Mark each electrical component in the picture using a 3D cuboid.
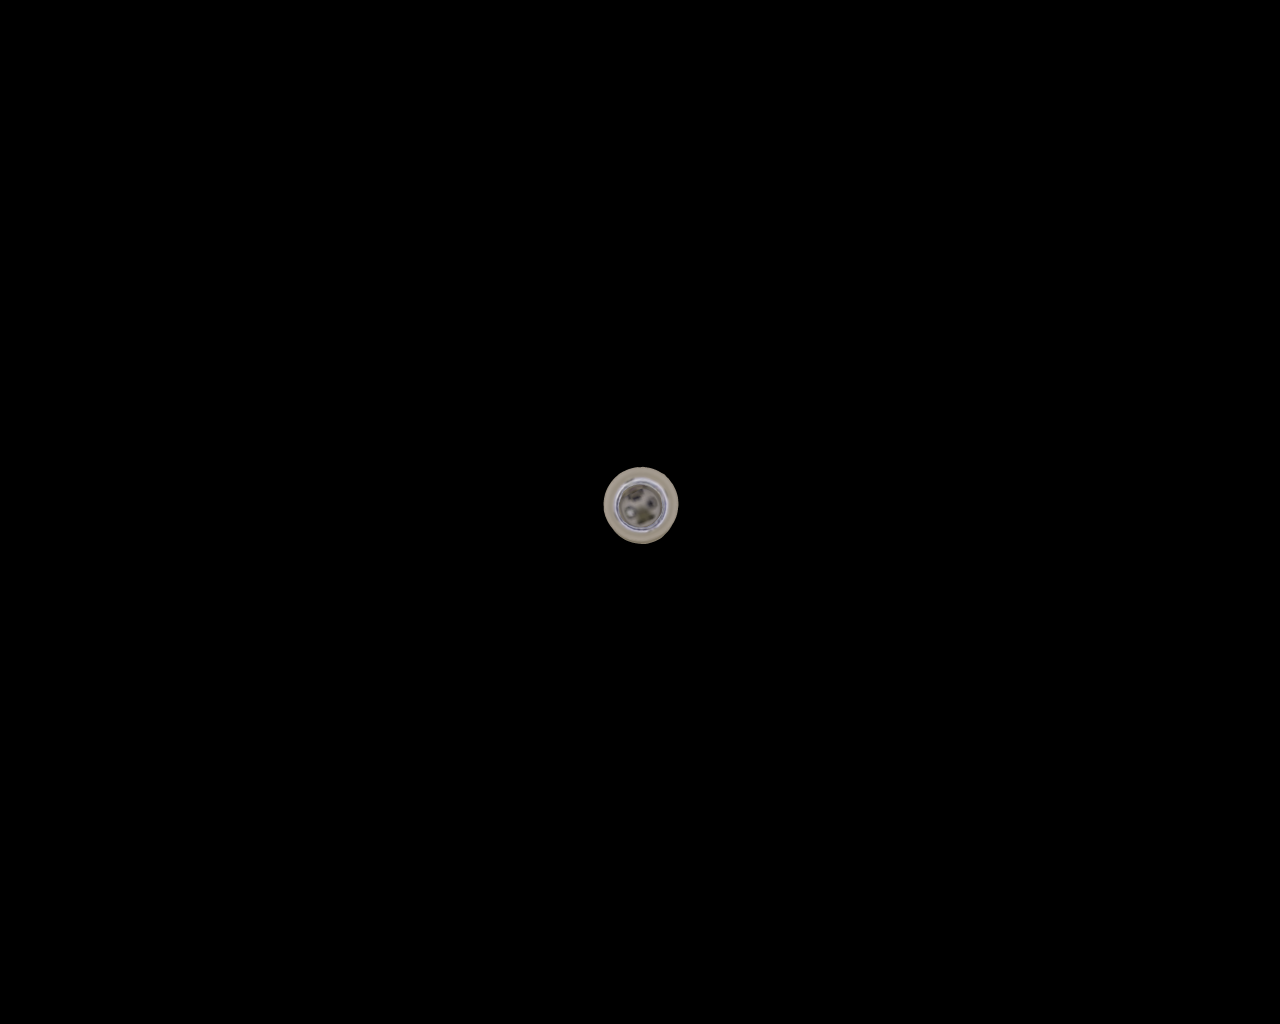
[{"bbox_3d":[0.001,-0.003,0.650,0.045,0.045,0.055,0,-4,0],"label":"electrical component"}]
